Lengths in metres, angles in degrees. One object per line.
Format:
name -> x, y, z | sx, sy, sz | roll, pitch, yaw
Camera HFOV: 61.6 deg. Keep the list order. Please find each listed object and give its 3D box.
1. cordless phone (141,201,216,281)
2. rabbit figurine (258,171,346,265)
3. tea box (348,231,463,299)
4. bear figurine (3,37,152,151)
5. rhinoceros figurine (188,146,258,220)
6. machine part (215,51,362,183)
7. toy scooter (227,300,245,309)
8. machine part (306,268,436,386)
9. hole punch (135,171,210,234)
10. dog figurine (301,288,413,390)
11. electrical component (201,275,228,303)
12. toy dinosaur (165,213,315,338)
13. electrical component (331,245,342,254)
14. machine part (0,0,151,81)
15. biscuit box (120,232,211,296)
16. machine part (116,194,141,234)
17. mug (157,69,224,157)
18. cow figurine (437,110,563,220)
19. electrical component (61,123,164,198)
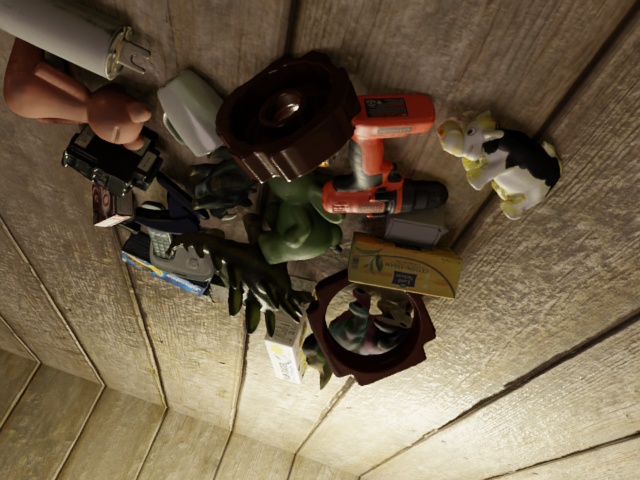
cordless phone -> -0.276, -0.008, 1.072 | 0.147, 0.089, 0.184 | 14, 143, 9
rabbit figurine -> -0.031, -0.053, 0.842 | 0.159, 0.121, 0.170 | 3, 131, 18
tea box -> 0.132, 0.038, 0.866 | 0.170, 0.068, 0.098 | 11, -170, -2
bear figurine -> -0.346, -0.218, 0.789 | 0.196, 0.132, 0.120 | 9, 152, -18
rhinoceros figurine -> -0.153, -0.090, 0.869 | 0.112, 0.073, 0.190 | -6, 165, -29
machine part -> -0.038, -0.148, 0.645 | 0.180, 0.179, 0.056 | 0, 146, 29
toy scooter -> -0.129, 0.110, 1.174 | 0.135, 0.075, 0.183 | 16, 147, -4
machine part -> 0.092, 0.144, 0.975 | 0.201, 0.087, 0.201 | -24, 99, 6
hole punch -> -0.263, -0.050, 0.947 | 0.115, 0.092, 0.142 | 38, 176, -21
dog figurine -> 0.071, 0.218, 1.108 | 0.191, 0.108, 0.219 | 26, 113, -5
electrical component -> -0.229, 0.125, 1.275 | 0.102, 0.045, 0.078 | 17, 149, 3
toy dinosaur -> -0.117, 0.055, 0.915 | 0.105, 0.199, 0.470 | -33, 147, 13
electrical component -> -0.002, -0.003, 0.984 | 0.063, 0.021, 0.094 | -12, 137, 40
machine part -> -0.340, -0.279, 0.700 | 0.243, 0.079, 0.079 | 23, 148, -7
biscuit box -> -0.343, 0.054, 1.214 | 0.202, 0.063, 0.059 | 27, 148, -11
machine part -> -0.403, -0.059, 1.104 | 0.084, 0.039, 0.138 | 30, 149, 0
mug -> -0.184, -0.183, 0.768 | 0.110, 0.081, 0.107 | -6, 129, 42
cow figurine -> 0.224, -0.104, 0.660 | 0.167, 0.068, 0.098 | 33, 125, -29
electrical component -> -0.327, -0.138, 0.870 | 0.134, 0.115, 0.058 | 31, 148, -14
